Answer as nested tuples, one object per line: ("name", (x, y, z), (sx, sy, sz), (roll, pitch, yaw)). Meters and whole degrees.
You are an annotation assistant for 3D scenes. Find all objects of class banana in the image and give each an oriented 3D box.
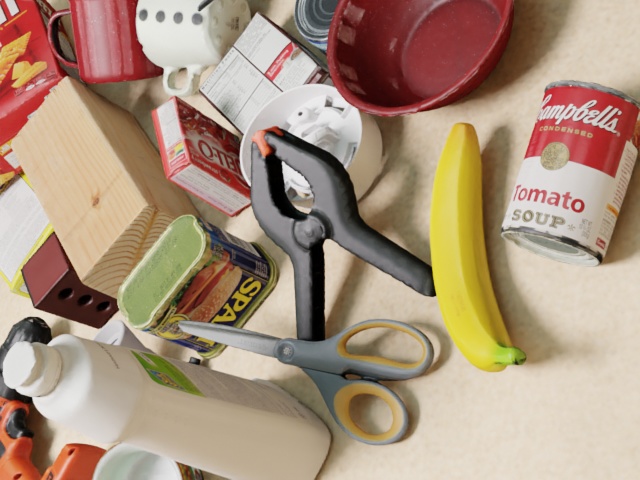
("banana", (0.102, 0.013, 0.715), (0.070, 0.037, 0.198), (-49, 38, 43))

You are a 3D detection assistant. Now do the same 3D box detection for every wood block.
("wood block", (-0.188, -0.044, 0.951), (0.091, 0.090, 0.206), (-47, 49, 11))

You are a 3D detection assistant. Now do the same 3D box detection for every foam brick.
("foam brick", (-0.215, 0.037, 0.946), (0.053, 0.078, 0.051), (-46, 50, 16))

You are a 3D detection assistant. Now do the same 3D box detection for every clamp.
("clamp", (-0.005, 0.001, 0.775), (0.120, 0.039, 0.171), (-39, 82, 19))

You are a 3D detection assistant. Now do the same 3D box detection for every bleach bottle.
("bleach bottle", (-0.103, 0.109, 0.704), (0.103, 0.250, 0.068), (27, 89, 43))

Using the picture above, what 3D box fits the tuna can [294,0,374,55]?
("tuna can", (0.021, -0.195, 0.884), (0.086, 0.033, 0.086), (-17, 61, 33))

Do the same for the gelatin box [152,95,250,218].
("gelatin box", (-0.095, -0.069, 0.885), (0.030, 0.089, 0.073), (-32, 54, 22))

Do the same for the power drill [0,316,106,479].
("power drill", (-0.251, 0.176, 0.930), (0.188, 0.057, 0.184), (26, 92, 46))

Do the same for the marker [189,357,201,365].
("marker", (-0.119, 0.152, 0.856), (0.020, 0.020, 0.121), (10, 78, 41))

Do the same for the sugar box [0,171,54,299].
("sugar box", (-0.299, -0.022, 1.063), (0.093, 0.048, 0.176), (-55, 44, 5))

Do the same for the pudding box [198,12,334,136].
("pudding box", (-0.043, -0.130, 0.905), (0.090, 0.039, 0.114), (-52, 46, 10))

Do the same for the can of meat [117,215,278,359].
("can of meat", (-0.098, 0.036, 0.845), (0.102, 0.083, 0.057), (-50, 48, 10))

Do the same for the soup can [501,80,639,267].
("soup can", (0.161, -0.041, 0.679), (0.069, 0.068, 0.102), (13, 80, 42))

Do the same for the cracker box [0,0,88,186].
("cracker box", (-0.330, -0.155, 1.089), (0.164, 0.072, 0.214), (-34, 45, 4))

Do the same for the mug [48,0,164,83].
("mug", (-0.199, -0.191, 0.997), (0.117, 0.093, 0.081), (-2, 104, 11))

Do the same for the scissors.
("scissors", (-0.014, 0.099, 0.764), (0.202, 0.016, 0.096), (-6, 80, 24))

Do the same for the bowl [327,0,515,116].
("bowl", (0.085, -0.157, 0.799), (0.162, 0.055, 0.162), (-17, 62, 33))
